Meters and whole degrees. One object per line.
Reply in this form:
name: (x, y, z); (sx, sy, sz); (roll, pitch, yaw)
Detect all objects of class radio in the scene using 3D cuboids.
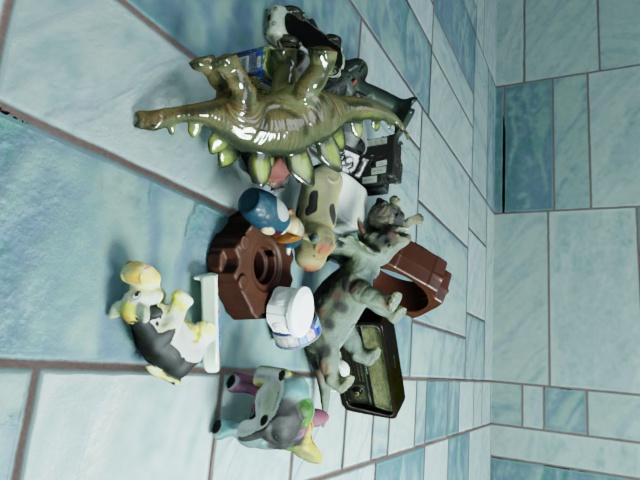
radio: (0.099, 0.258, 1.142); (0.073, 0.131, 0.229); (-37, 120, -57)

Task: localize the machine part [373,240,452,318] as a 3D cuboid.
machine part: (0.165, 0.077, 1.168); (0.087, 0.201, 0.201); (-64, -173, -27)

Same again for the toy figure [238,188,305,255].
toy figure: (-0.065, -0.026, 0.817); (0.154, 0.058, 0.064); (38, 67, -53)

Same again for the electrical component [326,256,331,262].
electrical component: (-0.003, -0.005, 1.060); (0.102, 0.045, 0.078); (60, 41, -42)

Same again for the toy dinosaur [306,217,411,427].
toy dinosaur: (0.036, 0.141, 1.009); (0.404, 0.192, 0.131); (-58, 152, 10)

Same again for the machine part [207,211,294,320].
machine part: (-0.103, 0.040, 0.859); (0.179, 0.056, 0.179); (6, 83, -63)

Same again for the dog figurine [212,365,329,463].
dog figurine: (-0.043, 0.281, 0.839); (0.219, 0.192, 0.108); (36, 49, -38)

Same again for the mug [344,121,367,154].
mug: (0.070, -0.231, 1.177); (0.109, 0.081, 0.107); (49, 38, -44)

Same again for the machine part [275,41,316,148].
machine part: (-0.028, -0.259, 0.997); (0.243, 0.079, 0.079); (58, 41, -42)

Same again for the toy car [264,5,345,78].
toy car: (-0.023, -0.370, 1.010); (0.201, 0.056, 0.073); (14, 76, -48)

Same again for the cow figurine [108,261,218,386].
cow figurine: (-0.203, 0.104, 0.660); (0.098, 0.068, 0.167); (-63, 141, -33)

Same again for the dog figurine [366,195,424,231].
dog figurine: (0.137, -0.019, 1.235); (0.190, 0.121, 0.172); (-14, 130, -60)

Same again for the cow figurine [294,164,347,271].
cow figurine: (-0.002, -0.040, 0.944); (0.085, 0.127, 0.195); (15, 76, -22)

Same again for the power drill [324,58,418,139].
power drill: (0.097, -0.296, 1.138); (0.232, 0.207, 0.086); (-66, 179, -51)

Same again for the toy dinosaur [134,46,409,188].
toy dinosaur: (-0.036, -0.183, 0.798); (0.471, 0.105, 0.198); (-15, 116, -30)

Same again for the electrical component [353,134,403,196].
electrical component: (0.131, -0.170, 1.248); (0.058, 0.115, 0.134); (32, 61, -52)

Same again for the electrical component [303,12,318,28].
electrical component: (-0.021, -0.404, 1.076); (0.093, 0.021, 0.063); (53, 44, -48)

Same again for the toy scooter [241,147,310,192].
toy scooter: (-0.066, -0.148, 0.924); (0.135, 0.075, 0.184); (63, 33, -44)

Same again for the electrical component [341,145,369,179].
electrical component: (0.050, -0.169, 1.102); (0.119, 0.075, 0.047); (-102, -144, -69)
